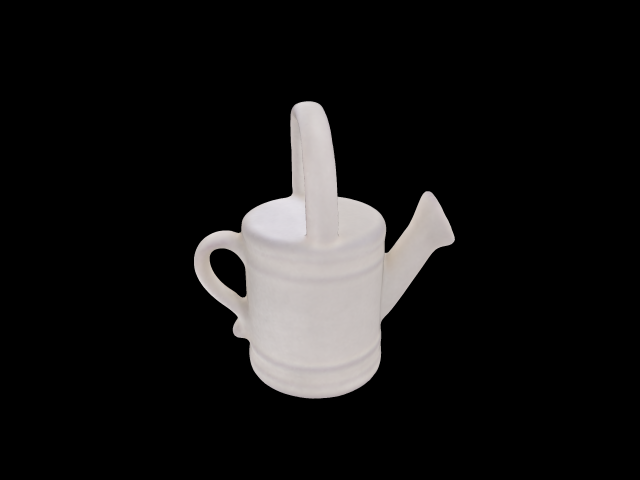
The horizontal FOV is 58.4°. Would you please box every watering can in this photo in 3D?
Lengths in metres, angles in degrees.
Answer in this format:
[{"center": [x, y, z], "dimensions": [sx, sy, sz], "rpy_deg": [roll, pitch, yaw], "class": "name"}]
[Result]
[{"center": [0.003, 0.001, 0.402], "dimensions": [0.173, 0.194, 0.100], "rpy_deg": [-12, 27, -26], "class": "watering can"}]
